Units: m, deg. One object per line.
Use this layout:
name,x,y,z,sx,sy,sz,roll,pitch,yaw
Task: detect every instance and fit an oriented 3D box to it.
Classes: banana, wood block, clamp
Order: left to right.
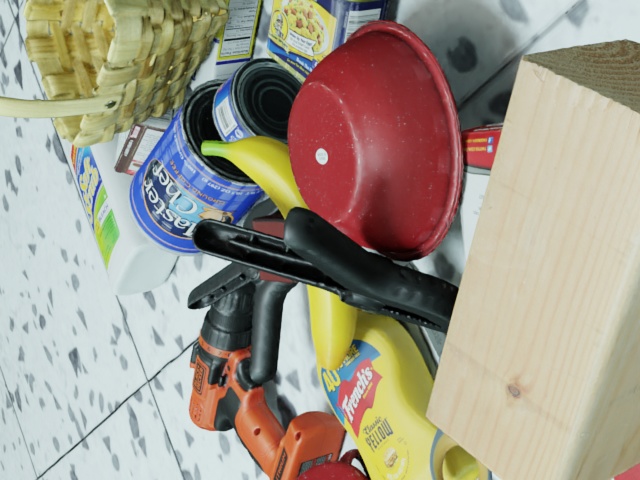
clamp,-0.056,0.024,0.923,0.120,0.039,0.171,31,105,33
banana,-0.012,-0.001,0.789,0.070,0.037,0.198,-27,91,33
clamp,0.031,0.025,0.701,0.165,0.209,0.036,-9,61,70
wood block,0.131,0.017,0.523,0.091,0.090,0.206,36,128,37

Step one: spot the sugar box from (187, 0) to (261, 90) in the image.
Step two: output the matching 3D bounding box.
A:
sugar box,-0.091,-0.217,0.926,0.093,0.048,0.176,47,139,36

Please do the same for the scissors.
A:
scissors,0.086,0.108,0.767,0.096,0.016,0.202,-44,58,3

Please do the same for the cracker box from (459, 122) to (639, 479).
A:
cracker box,0.166,0.034,0.625,0.164,0.071,0.214,3,104,55

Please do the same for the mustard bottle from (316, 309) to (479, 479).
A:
mustard bottle,0.047,0.116,0.829,0.192,0.058,0.096,59,138,24

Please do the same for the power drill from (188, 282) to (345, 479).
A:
power drill,-0.054,0.141,0.983,0.188,0.057,0.184,44,133,41

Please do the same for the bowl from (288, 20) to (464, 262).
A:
bowl,0.024,-0.060,0.699,0.162,0.055,0.162,31,126,54

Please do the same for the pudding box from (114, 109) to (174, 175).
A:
pudding box,-0.165,-0.129,1.024,0.090,0.039,0.113,128,151,-54

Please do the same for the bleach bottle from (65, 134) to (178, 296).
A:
bleach bottle,-0.232,-0.069,1.159,0.251,0.067,0.103,61,143,25

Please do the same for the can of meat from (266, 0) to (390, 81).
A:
can of meat,0.005,-0.165,0.797,0.102,0.057,0.084,43,135,40

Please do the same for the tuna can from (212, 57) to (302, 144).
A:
tuna can,-0.041,-0.102,0.856,0.034,0.085,0.086,-35,72,52

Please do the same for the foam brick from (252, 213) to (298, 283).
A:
foam brick,-0.006,0.001,0.848,0.051,0.078,0.053,1,101,56

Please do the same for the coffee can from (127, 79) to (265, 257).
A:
coffee can,-0.099,-0.060,0.937,0.141,0.102,0.103,-43,66,51

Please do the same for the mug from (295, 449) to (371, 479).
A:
mug,0.022,0.222,0.859,0.093,0.117,0.081,-7,133,34
